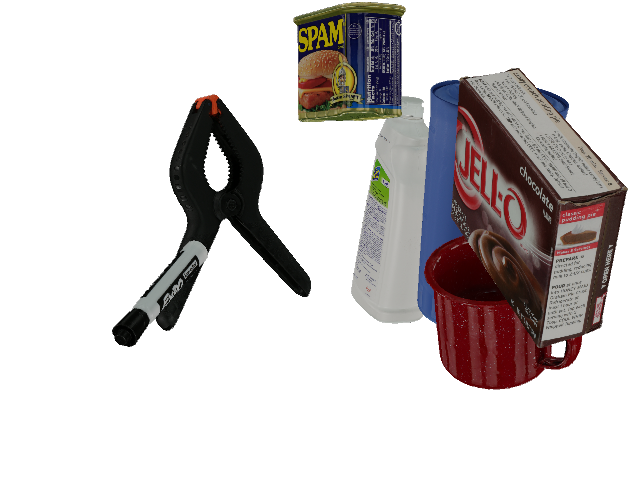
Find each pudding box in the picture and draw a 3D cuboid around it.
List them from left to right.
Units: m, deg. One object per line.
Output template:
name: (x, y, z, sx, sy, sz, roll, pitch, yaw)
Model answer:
pudding box: (0.102, -0.019, 0.526, 0.039, 0.090, 0.113, -15, 41, -13)

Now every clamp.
clamp: (-0.082, -0.028, 0.988, 0.164, 0.210, 0.036, -3, 2, -36)

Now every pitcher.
pitcher: (0.163, -0.030, 1.061, 0.148, 0.243, 0.145, -16, 30, -42)

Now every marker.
marker: (-0.115, 0.037, 0.768, 0.020, 0.020, 0.121, 0, 30, 23)

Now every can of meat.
can of meat: (0.022, -0.137, 0.841, 0.057, 0.084, 0.102, -3, 4, -31)

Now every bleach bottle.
bleach bottle: (0.091, -0.038, 1.231, 0.068, 0.251, 0.103, -2, 22, -24)

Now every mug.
mug: (0.133, 0.055, 0.757, 0.117, 0.081, 0.093, 20, 41, 38)
